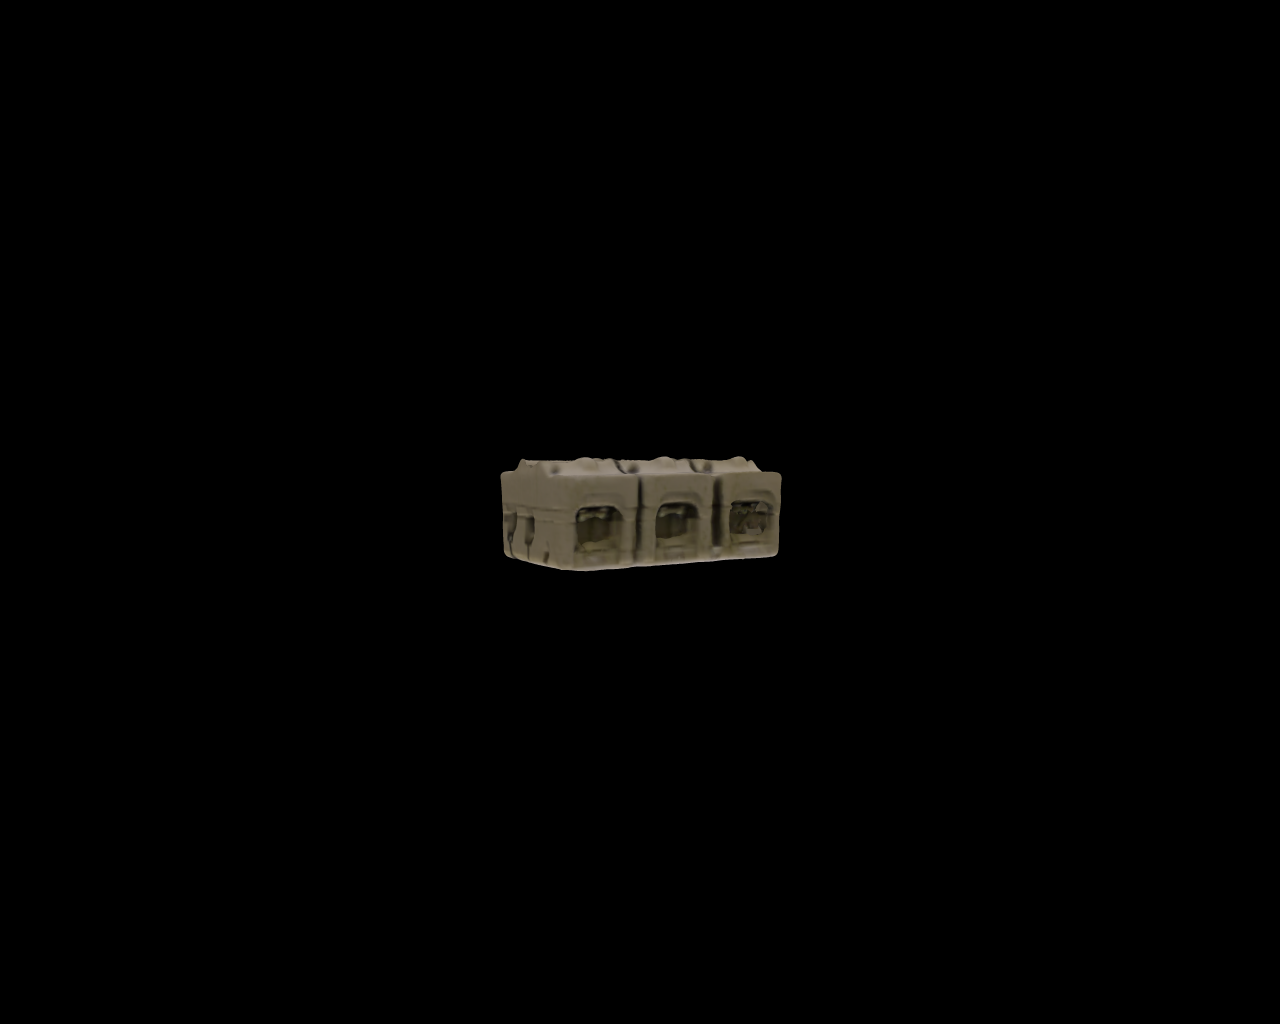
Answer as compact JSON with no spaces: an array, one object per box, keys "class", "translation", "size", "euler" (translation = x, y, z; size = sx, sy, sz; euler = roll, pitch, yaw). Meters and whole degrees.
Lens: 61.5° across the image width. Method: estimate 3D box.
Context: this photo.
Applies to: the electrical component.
[{"class":"electrical component","translation":[0.001,-0.003,0.650],"size":[0.150,0.061,0.089],"euler":[-2,4,-31]}]
